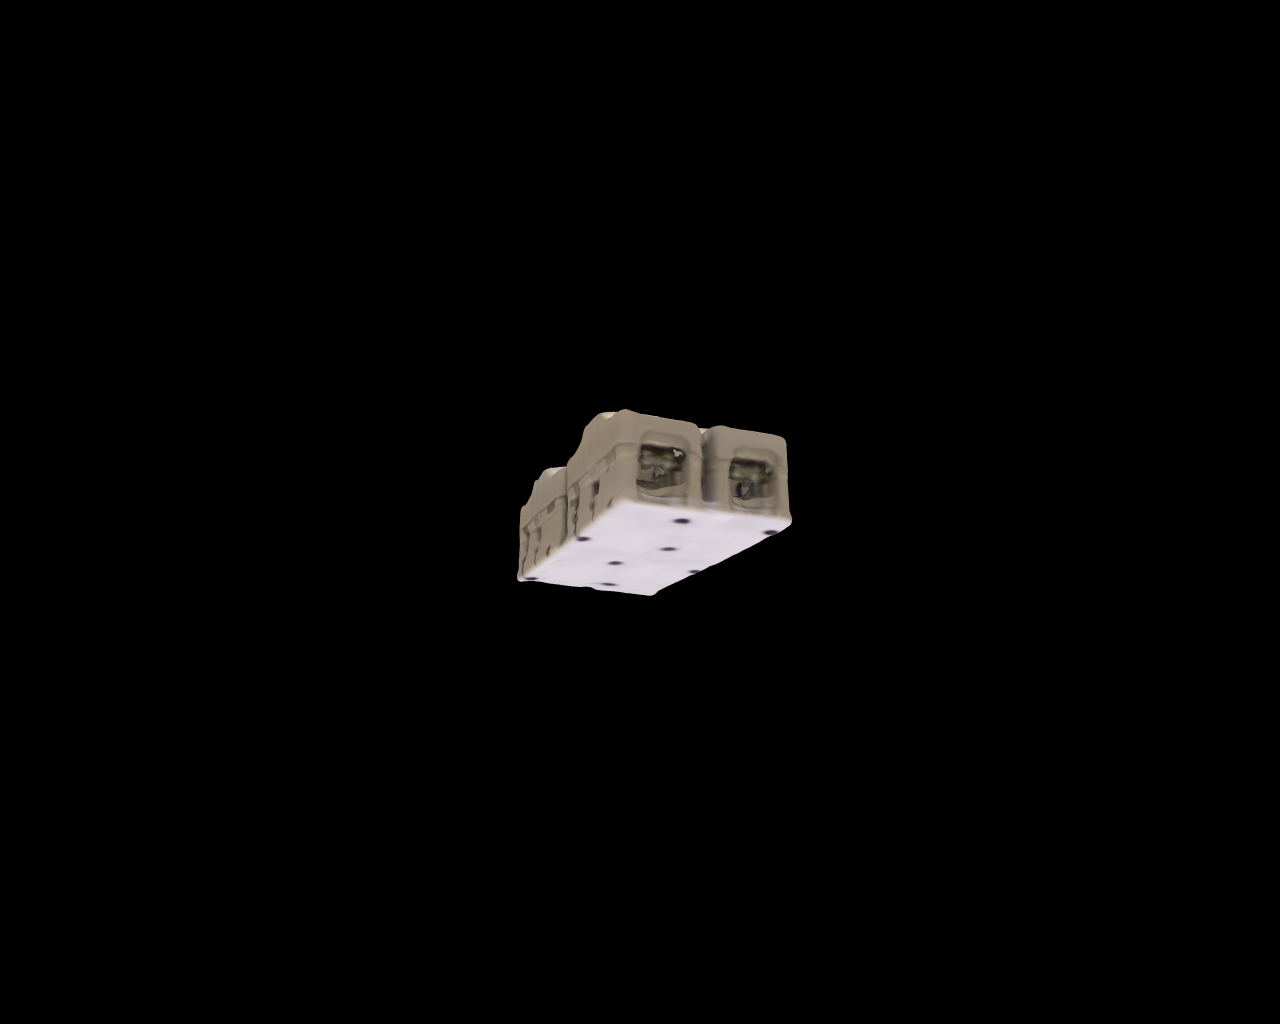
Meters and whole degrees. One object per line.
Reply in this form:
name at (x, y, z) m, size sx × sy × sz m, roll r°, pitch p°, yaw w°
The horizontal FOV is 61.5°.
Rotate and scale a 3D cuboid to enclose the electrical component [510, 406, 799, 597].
electrical component at (0.001, -0.003, 0.650) m, size 0.105 × 0.060 × 0.186 m, roll 8°, pitch -20°, yaw -22°
